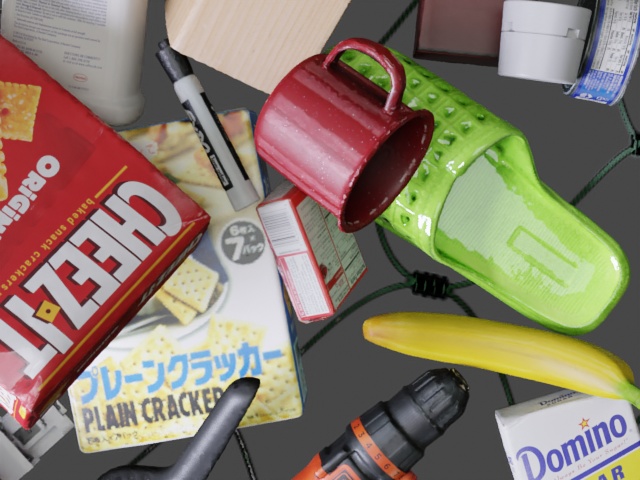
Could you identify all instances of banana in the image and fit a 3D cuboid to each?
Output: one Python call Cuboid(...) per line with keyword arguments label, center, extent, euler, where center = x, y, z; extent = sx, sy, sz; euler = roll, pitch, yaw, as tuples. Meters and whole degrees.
Cuboid(label="banana", center=(0.131, 0.077, 0.743), extent=(0.198, 0.069, 0.037), euler=(11, 88, 16))

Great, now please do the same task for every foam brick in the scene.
Cuboid(label="foam brick", center=(0.105, -0.149, 0.737), extent=(0.078, 0.053, 0.051), euler=(6, 94, 0))

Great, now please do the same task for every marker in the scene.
Cuboid(label="marker", center=(-0.074, -0.076, 0.696), extent=(0.020, 0.020, 0.121), euler=(-27, 92, 3))

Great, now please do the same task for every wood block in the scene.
Cuboid(label="wood block", center=(-0.012, -0.206, 0.677), extent=(0.090, 0.090, 0.206), euler=(22, 115, -22))

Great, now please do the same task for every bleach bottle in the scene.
Cuboid(label="bleach bottle", center=(-0.150, -0.208, 0.699), extent=(0.102, 0.068, 0.251), euler=(12, 110, -1))

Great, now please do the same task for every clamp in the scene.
Cuboid(label="clamp", center=(-0.094, 0.178, 0.726), extent=(0.210, 0.036, 0.164), euler=(-13, 110, 17))

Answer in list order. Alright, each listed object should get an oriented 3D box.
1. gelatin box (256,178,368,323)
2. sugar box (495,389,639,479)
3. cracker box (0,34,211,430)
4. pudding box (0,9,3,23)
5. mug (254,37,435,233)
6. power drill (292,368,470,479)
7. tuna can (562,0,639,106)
Cuboid(label="gelatin box", center=(-0.005, 0.001, 0.731), extent=(0.030, 0.073, 0.089), euler=(-13, 108, 26))
Cuboid(label="sugar box", center=(0.195, 0.196, 0.762), extent=(0.093, 0.048, 0.176), euler=(-18, 95, 2))
Cuboid(label="cracker box", center=(-0.200, -0.019, 0.646), extent=(0.213, 0.072, 0.164), euler=(40, 67, 0))
Cuboid(label="pudding box", center=(-0.279, -0.120, 0.756), extent=(0.113, 0.039, 0.090), euler=(0, 95, 3))
Cuboid(label="mug", center=(0.016, -0.073, 0.670), extent=(0.081, 0.093, 0.117), euler=(38, 134, 19))
Cuboid(label="power drill", center=(0.075, 0.208, 0.762), extent=(0.184, 0.057, 0.187), euler=(-41, 89, 7))
Cuboid(label="tuna can", center=(0.191, -0.136, 0.719), extent=(0.034, 0.086, 0.086), euler=(11, 94, 1))
